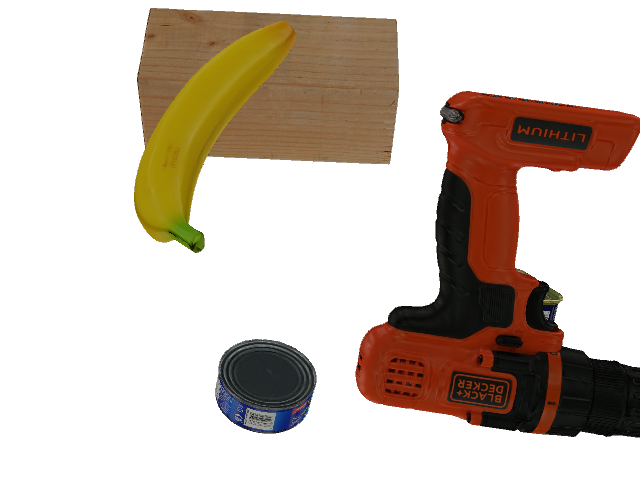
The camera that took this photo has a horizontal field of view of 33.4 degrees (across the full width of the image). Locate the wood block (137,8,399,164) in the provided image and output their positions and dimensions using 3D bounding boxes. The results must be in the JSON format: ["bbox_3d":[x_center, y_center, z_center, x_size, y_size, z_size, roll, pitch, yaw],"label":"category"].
[{"bbox_3d":[-0.041,-0.128,0.891,0.206,0.090,0.091,3,-39,-1],"label":"wood block"}]

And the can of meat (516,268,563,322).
[{"bbox_3d":[0.205,0.083,1.138,0.057,0.084,0.102,2,18,-24],"label":"can of meat"}]

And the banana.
[{"bbox_3d":[-0.071,-0.066,0.668,0.070,0.197,0.037,5,-37,18],"label":"banana"}]

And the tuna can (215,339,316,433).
[{"bbox_3d":[-0.048,0.127,0.930,0.086,0.034,0.086,8,36,-6],"label":"tuna can"}]

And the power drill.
[{"bbox_3d":[0.123,0.017,0.596,0.184,0.188,0.057,8,9,-5],"label":"power drill"}]
